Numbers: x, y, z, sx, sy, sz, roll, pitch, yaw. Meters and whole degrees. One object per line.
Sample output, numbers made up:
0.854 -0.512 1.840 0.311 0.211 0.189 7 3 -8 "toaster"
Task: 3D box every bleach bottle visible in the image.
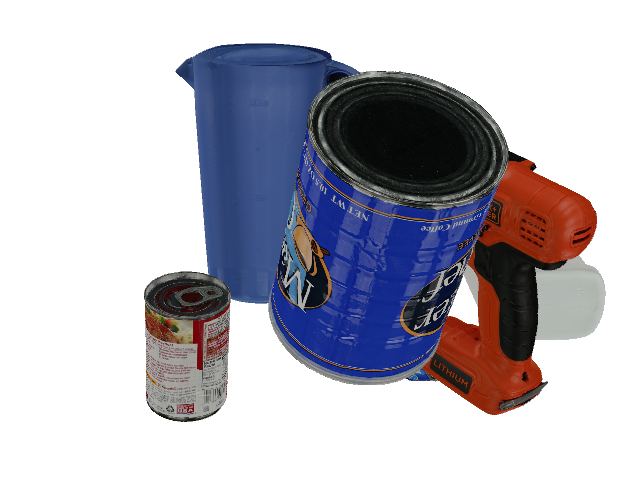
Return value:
0.172 -0.002 0.974 0.102 0.068 0.251 -1 27 -4 "bleach bottle"

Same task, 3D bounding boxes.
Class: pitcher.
-0.047 -0.067 1.036 0.144 0.243 0.149 -13 23 -33 "pitcher"

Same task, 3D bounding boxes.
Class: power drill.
0.108 0.018 0.777 0.057 0.188 0.185 -21 37 -31 "power drill"

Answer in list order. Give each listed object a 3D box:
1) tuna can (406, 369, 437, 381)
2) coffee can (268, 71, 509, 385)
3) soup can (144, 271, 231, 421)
0.118 0.121 1.242 0.034 0.086 0.086 -5 -2 25 "tuna can"
0.032 -0.004 0.575 0.102 0.103 0.140 0 -44 -14 "coffee can"
-0.107 0.085 0.857 0.068 0.102 0.068 3 29 -2 "soup can"
